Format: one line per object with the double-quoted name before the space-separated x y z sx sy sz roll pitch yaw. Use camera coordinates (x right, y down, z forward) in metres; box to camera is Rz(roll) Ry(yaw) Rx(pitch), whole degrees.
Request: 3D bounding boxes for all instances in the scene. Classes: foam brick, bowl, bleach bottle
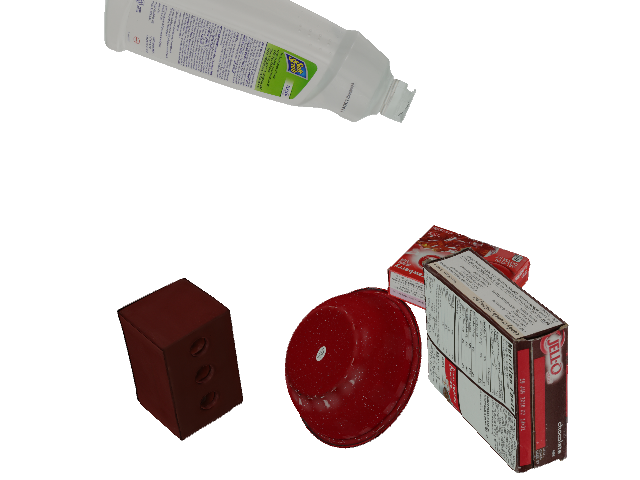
"foam brick" -0.088 0.074 0.676 0.052 0.078 0.051 -29 41 -30
"bowl" 0.017 0.114 1.023 0.162 0.162 0.055 0 -20 46
"bleach bottle" -0.046 -0.153 0.856 0.251 0.068 0.103 24 -31 1

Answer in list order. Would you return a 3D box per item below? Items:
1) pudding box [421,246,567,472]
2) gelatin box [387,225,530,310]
"pudding box" 0.101 0.067 0.627 0.039 0.090 0.114 -15 27 -19
"gelatin box" 0.108 0.028 0.839 0.089 0.030 0.073 21 41 28
